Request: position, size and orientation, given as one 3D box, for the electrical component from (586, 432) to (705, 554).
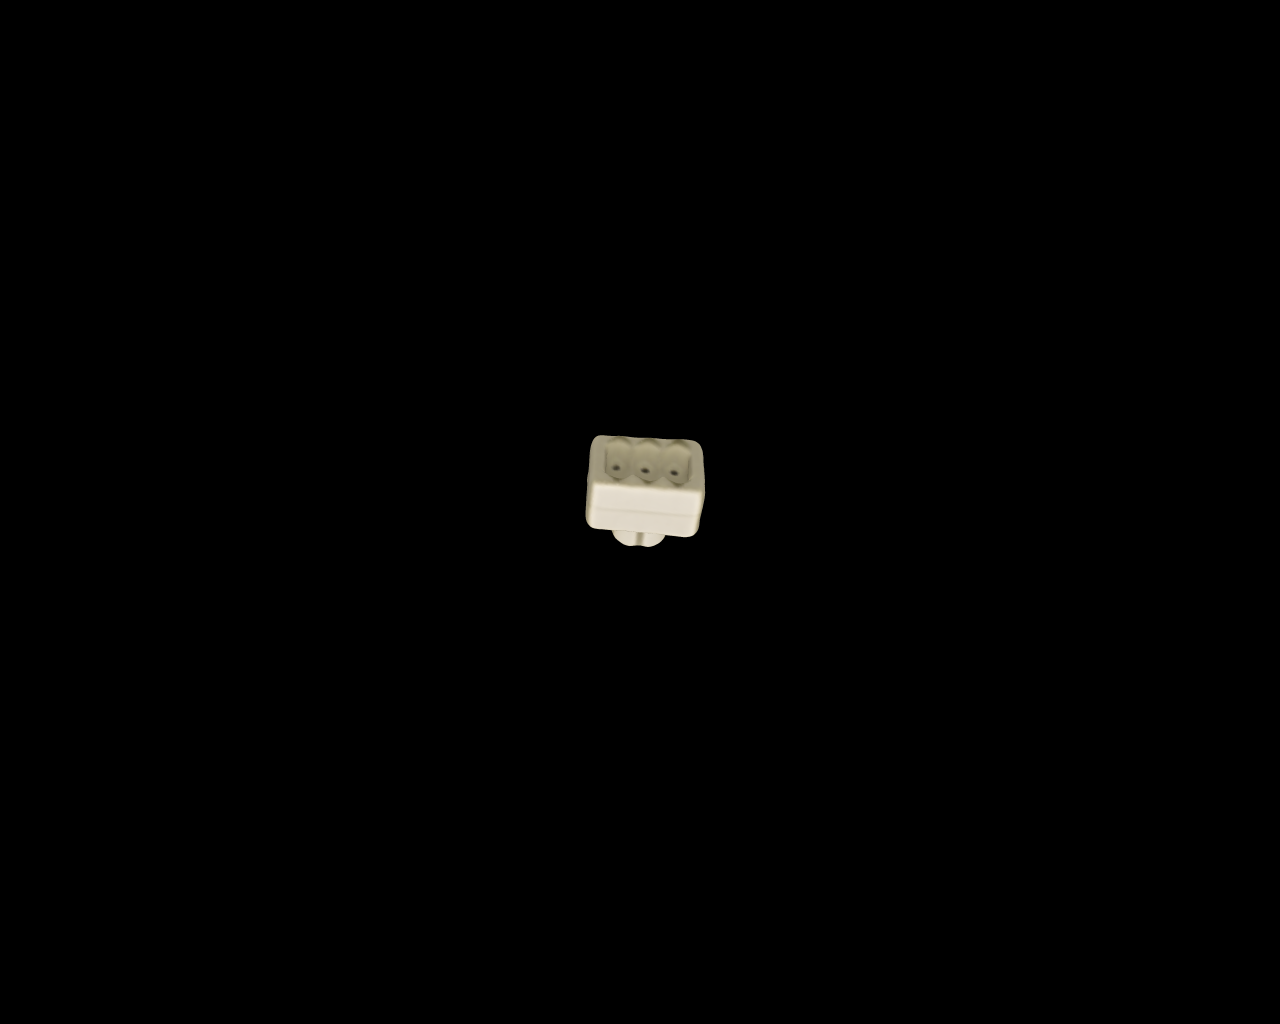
[{"bbox_3d":[0.001,-0.003,0.650,0.066,0.076,0.047,4,44,-4],"label":"electrical component"}]
